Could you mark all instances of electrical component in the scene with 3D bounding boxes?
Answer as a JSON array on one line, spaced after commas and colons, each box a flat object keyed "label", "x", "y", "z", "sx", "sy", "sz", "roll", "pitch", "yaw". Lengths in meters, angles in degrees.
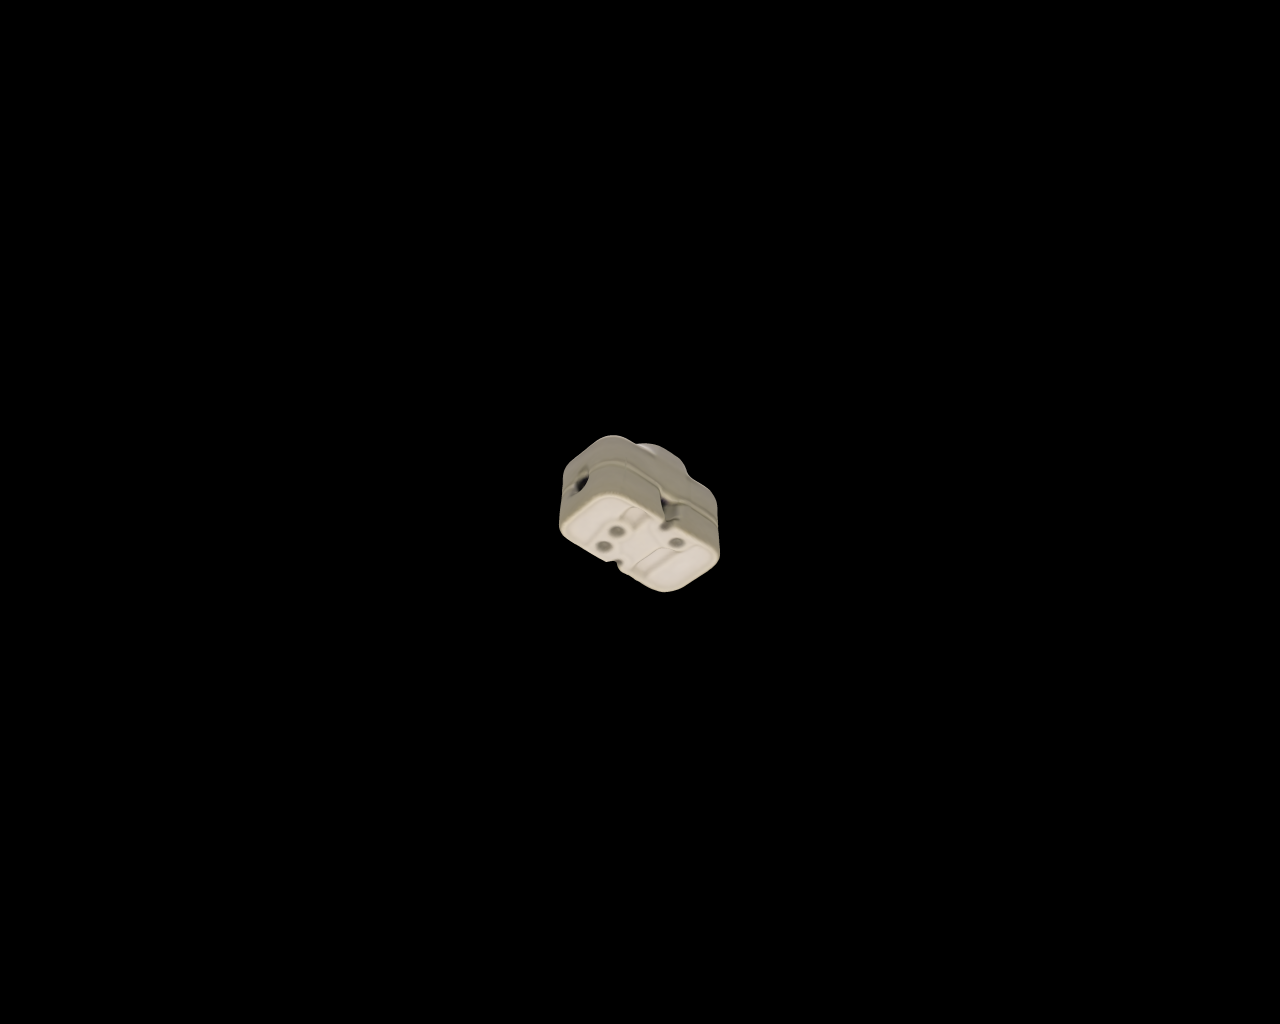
[{"label": "electrical component", "x": 0.001, "y": -0.003, "z": 0.650, "sx": 0.095, "sy": 0.059, "sz": 0.053, "roll": 31, "pitch": -50, "yaw": -30}]
